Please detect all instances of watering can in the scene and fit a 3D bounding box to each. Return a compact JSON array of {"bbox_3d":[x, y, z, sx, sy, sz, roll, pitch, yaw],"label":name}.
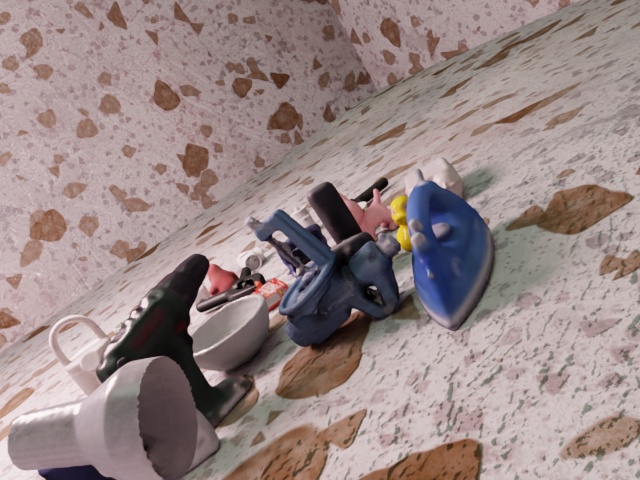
[{"bbox_3d":[-0.443,0.232,1.121,0.172,0.194,0.101,-16,22,44],"label":"watering can"}]

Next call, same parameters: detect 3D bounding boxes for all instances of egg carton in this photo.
[{"bbox_3d":[0.220,-0.105,1.117,0.107,0.069,0.150,-29,16,12],"label":"egg carton"}]

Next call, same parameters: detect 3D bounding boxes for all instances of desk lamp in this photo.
[{"bbox_3d":[-0.197,0.239,0.582,0.203,0.214,0.118,-28,16,14],"label":"desk lamp"}]

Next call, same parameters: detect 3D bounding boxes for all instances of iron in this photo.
[{"bbox_3d":[0.157,-0.002,0.783,0.118,0.141,0.258,-25,17,23],"label":"iron"}]

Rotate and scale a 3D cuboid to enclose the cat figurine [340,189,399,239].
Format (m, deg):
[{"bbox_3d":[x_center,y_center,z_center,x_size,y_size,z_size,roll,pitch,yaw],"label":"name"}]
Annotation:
[{"bbox_3d":[0.078,-0.050,1.131,0.128,0.118,0.067,-35,16,-11],"label":"cat figurine"}]

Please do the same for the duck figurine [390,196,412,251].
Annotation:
[{"bbox_3d":[0.157,-0.040,1.006,0.077,0.086,0.105,-23,17,28],"label":"duck figurine"}]

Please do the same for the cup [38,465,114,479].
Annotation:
[{"bbox_3d":[-0.322,0.316,0.813,0.091,0.095,0.118,-22,18,33],"label":"cup"}]

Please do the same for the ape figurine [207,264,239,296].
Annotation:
[{"bbox_3d":[-0.230,0.094,1.336,0.078,0.092,0.076,-36,16,-16],"label":"ape figurine"}]

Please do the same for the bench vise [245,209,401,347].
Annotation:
[{"bbox_3d":[0.004,0.028,0.836,0.207,0.220,0.121,-33,15,-3],"label":"bench vise"}]

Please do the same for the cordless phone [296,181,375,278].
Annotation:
[{"bbox_3d":[0.009,0.003,0.971,0.147,0.185,0.094,-32,15,2],"label":"cordless phone"}]

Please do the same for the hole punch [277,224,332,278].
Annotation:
[{"bbox_3d":[-0.037,0.019,1.193,0.109,0.091,0.101,-34,15,-6],"label":"hole punch"}]

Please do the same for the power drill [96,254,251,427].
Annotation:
[{"bbox_3d":[-0.197,0.161,0.835,0.075,0.209,0.230,-15,23,47],"label":"power drill"}]

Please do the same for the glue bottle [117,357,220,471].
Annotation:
[{"bbox_3d":[-0.205,0.220,0.734,0.078,0.173,0.037,-35,16,-11],"label":"glue bottle"}]

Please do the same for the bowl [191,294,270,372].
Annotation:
[{"bbox_3d":[-0.146,0.169,0.968,0.167,0.075,0.167,-29,15,9],"label":"bowl"}]
